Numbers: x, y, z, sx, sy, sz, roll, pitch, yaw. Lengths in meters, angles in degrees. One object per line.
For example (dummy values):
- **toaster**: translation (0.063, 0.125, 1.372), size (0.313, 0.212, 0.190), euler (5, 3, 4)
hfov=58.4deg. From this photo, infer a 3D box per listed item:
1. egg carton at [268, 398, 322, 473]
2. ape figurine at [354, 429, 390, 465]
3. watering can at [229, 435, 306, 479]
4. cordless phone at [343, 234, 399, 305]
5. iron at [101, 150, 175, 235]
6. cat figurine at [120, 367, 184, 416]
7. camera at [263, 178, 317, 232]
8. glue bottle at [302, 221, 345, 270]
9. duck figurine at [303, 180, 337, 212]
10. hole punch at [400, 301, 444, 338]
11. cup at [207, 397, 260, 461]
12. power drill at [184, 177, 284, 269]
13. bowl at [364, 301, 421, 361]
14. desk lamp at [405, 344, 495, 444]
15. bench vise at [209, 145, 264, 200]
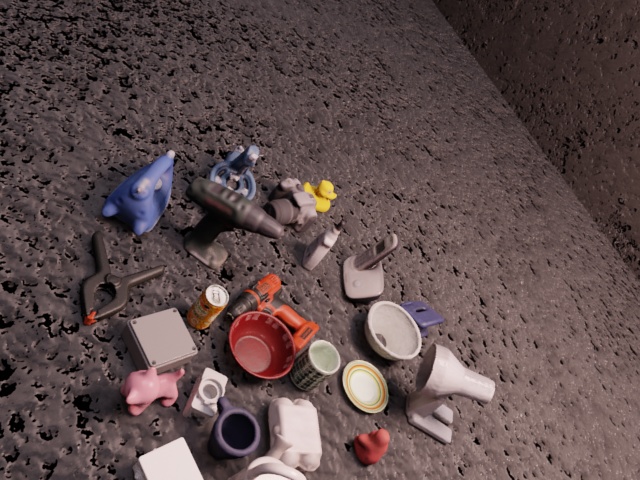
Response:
- **egg carton**: translation (-0.055, 0.395, 1.161), size (0.107, 0.069, 0.150), euler (14, 47, -30)
- **ape figurine**: translation (0.120, 0.442, 1.245), size (0.078, 0.092, 0.076), euler (32, 41, -13)
- **watering can**: translation (-0.095, 0.427, 1.003), size (0.101, 0.193, 0.172), euler (17, 46, -27)
- **cordless phone**: translation (0.143, 0.074, 1.517), size (0.094, 0.184, 0.147), euler (18, 45, -26)
- **iron**: translation (-0.383, -0.136, 1.304), size (0.119, 0.141, 0.258), euler (32, 41, -12)
- **cat figurine**: translation (-0.305, 0.263, 1.035), size (0.128, 0.117, 0.067), euler (-10, 62, -44)
- **camera**: translation (-0.088, -0.098, 1.545), size (0.137, 0.100, 0.143), euler (-12, 64, -45)
- **glue bottle**: translation (0.014, 0.005, 1.480), size (0.037, 0.173, 0.078), euler (30, 41, -15)
- **duck figurine**: translation (0.000, -0.140, 1.665), size (0.105, 0.086, 0.077), euler (35, 40, -9)
- **hole punch**: translation (0.268, 0.211, 1.572), size (0.109, 0.091, 0.101), euler (-6, 59, -42)
- **cup**: translation (-0.177, 0.361, 1.071), size (0.092, 0.094, 0.117), euler (-11, 63, -44)
- **power drill**: translation (-0.215, -0.030, 1.296), size (0.230, 0.208, 0.076), euler (37, 40, -7)
- **bowl**: translation (0.175, 0.246, 1.477), size (0.168, 0.074, 0.167), euler (22, 44, -23)
- **desk lamp**: translation (0.295, 0.362, 1.365), size (0.203, 0.213, 0.118), euler (33, 41, -11)
- **bench vise**: translation (-0.214, -0.180, 1.421), size (0.122, 0.219, 0.207), euler (9, 50, -34)
